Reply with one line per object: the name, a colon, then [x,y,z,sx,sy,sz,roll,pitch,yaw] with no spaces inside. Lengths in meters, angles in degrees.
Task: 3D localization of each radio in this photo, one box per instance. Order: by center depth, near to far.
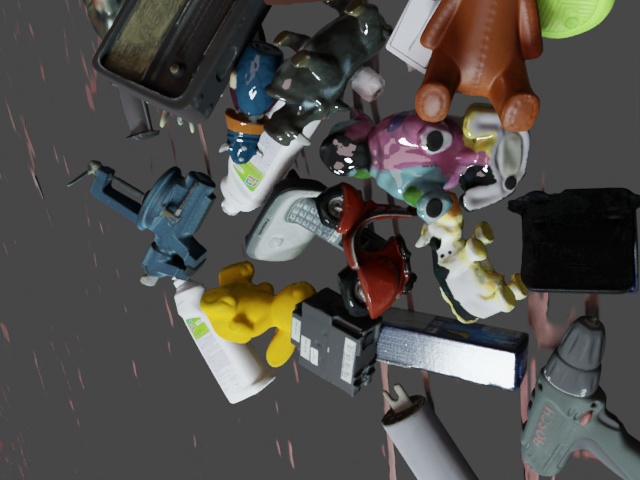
radio: [-0.150,-0.262,0.638,0.131,0.073,0.229,31,93,4]

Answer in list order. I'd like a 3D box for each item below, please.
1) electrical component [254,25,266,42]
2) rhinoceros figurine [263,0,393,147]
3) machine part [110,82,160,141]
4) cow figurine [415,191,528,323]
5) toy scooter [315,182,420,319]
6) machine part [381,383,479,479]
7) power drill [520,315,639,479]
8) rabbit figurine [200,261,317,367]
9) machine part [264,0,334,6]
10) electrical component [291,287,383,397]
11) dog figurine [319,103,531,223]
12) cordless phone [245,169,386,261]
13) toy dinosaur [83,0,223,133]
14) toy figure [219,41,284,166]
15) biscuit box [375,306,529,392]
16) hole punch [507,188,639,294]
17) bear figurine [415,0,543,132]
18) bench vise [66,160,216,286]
electrical component: [-0.110,-0.270,0.729,0.048,0.075,0.119,6,115,30]
rhinoceros figurine: [0.000,-0.195,0.625,0.190,0.112,0.073,-49,50,5]
machine part: [-0.307,-0.235,0.896,0.084,0.039,0.138,4,111,24]
cow figurine: [0.173,0.022,0.673,0.098,0.068,0.167,-35,88,44]
toy scooter: [0.079,0.006,0.698,0.135,0.075,0.183,-16,98,-6]
machine part: [0.167,0.320,0.794,0.079,0.079,0.243,-32,91,38]
power drill: [0.352,0.221,0.629,0.207,0.086,0.231,26,123,18]
rabbit figurine: [-0.082,0.118,0.855,0.173,0.122,0.162,-10,108,17]
machine part: [-0.002,-0.353,0.549,0.201,0.087,0.201,-3,83,6]
electrical component: [0.018,0.137,0.763,0.134,0.058,0.114,26,122,33]
dog figurine: [0.109,-0.110,0.640,0.219,0.191,0.108,-143,41,-58]
cordless phone: [-0.002,-0.002,0.777,0.184,0.089,0.146,32,125,-4]
toy dinosaur: [-0.273,-0.321,0.794,0.405,0.131,0.192,42,126,20]
toy figure: [-0.085,-0.168,0.677,0.064,0.058,0.154,24,123,3]
biscuit box: [0.172,0.144,0.726,0.203,0.059,0.062,8,113,32]
hole punch: [0.286,0.006,0.587,0.142,0.092,0.115,-1,78,36]
bear figurine: [0.160,-0.215,0.484,0.120,0.132,0.195,10,139,4]
bench vise: [-0.290,-0.044,0.902,0.241,0.129,0.223,31,118,-2]
